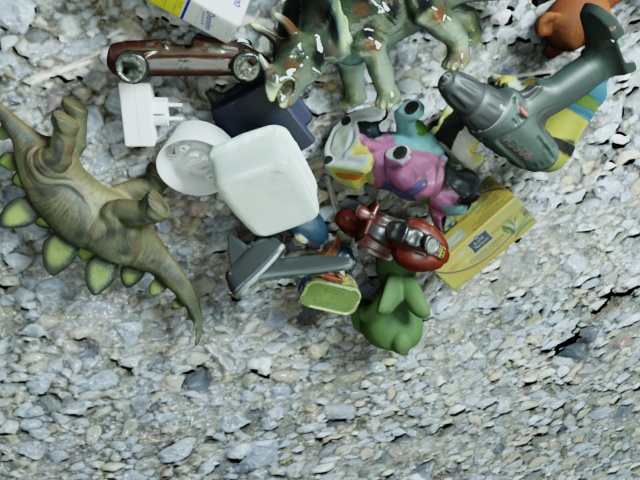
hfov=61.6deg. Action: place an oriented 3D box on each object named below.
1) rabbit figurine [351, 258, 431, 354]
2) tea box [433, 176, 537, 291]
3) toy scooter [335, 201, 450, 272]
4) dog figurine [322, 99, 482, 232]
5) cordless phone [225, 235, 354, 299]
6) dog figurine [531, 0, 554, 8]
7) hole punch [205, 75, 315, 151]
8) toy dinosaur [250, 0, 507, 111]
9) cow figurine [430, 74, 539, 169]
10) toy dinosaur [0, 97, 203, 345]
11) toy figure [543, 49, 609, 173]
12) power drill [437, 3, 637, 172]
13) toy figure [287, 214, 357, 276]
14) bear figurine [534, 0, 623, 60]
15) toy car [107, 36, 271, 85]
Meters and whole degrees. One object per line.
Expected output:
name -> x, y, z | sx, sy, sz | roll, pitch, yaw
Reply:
rabbit figurine -> 0.116, 0.090, 0.883 | 0.121, 0.159, 0.170 | 0, -77, -1
tea box -> 0.248, -0.012, 0.871 | 0.169, 0.098, 0.068 | -42, -63, 14
toy scooter -> 0.104, -0.011, 0.791 | 0.184, 0.135, 0.075 | 21, -99, 12
dog figurine -> 0.129, -0.094, 0.797 | 0.192, 0.108, 0.219 | -2, -28, 34
cordless phone -> -0.046, 0.040, 0.809 | 0.184, 0.146, 0.088 | -2, -99, -5
dog figurine -> 0.202, -0.370, 0.632 | 0.190, 0.172, 0.121 | 11, -36, -43
hole punch -> -0.076, -0.161, 0.732 | 0.116, 0.092, 0.142 | -34, -57, 11
toy dinosaur -> 0.097, -0.291, 0.686 | 0.405, 0.131, 0.192 | -32, -59, -1
cow figurine -> 0.243, -0.191, 0.794 | 0.098, 0.068, 0.167 | 41, -77, -21
toy dinosaur -> -0.300, -0.027, 0.752 | 0.198, 0.105, 0.471 | -37, -70, 17
toy figure -> 0.366, -0.188, 0.805 | 0.082, 0.089, 0.180 | 25, -67, -17
power drill -> 0.285, -0.198, 0.692 | 0.207, 0.086, 0.231 | -45, -51, 13
toy figure -> 0.000, -0.004, 0.846 | 0.064, 0.058, 0.154 | -48, -65, -9
bear figurine -> 0.396, -0.323, 0.718 | 0.196, 0.132, 0.120 | -51, -34, 9
toy car -> -0.162, -0.229, 0.675 | 0.202, 0.089, 0.053 | -4, -63, -9
